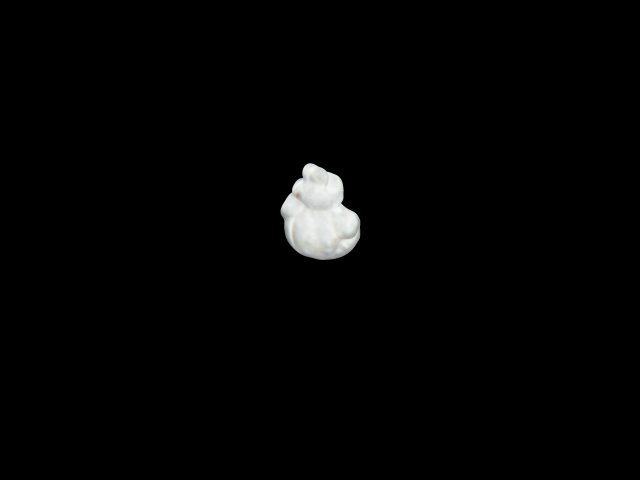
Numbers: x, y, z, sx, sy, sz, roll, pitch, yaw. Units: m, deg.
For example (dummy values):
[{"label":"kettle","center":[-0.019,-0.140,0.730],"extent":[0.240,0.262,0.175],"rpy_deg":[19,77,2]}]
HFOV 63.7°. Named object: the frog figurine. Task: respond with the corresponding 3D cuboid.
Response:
[{"label":"frog figurine","center":[0.003,-0.043,0.850],"extent":[0.138,0.125,0.156],"rpy_deg":[28,-26,15]}]
